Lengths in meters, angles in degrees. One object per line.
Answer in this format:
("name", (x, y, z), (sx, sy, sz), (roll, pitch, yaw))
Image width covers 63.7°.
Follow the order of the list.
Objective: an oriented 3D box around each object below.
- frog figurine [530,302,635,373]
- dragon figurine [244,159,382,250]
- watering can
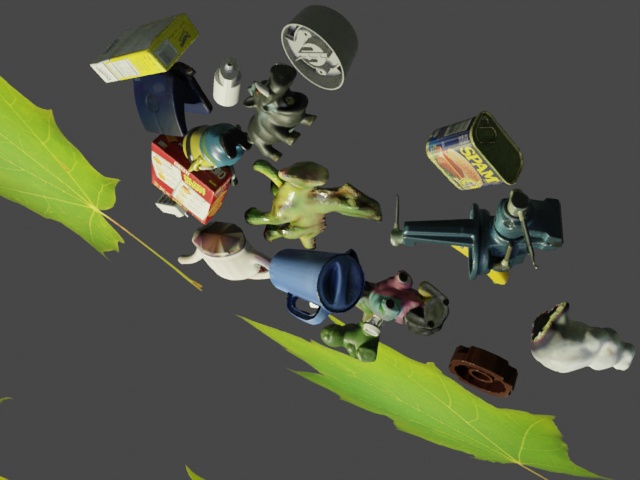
("frog figurine", (0.473, 0.200, 0.935), (0.160, 0.125, 0.134), (36, 137, 13))
("dragon figurine", (0.003, -0.050, 0.997), (0.243, 0.124, 0.404), (8, 163, 26))
("watering can", (-0.288, 0.039, 1.439), (0.348, 0.106, 0.219), (7, 149, 20))
